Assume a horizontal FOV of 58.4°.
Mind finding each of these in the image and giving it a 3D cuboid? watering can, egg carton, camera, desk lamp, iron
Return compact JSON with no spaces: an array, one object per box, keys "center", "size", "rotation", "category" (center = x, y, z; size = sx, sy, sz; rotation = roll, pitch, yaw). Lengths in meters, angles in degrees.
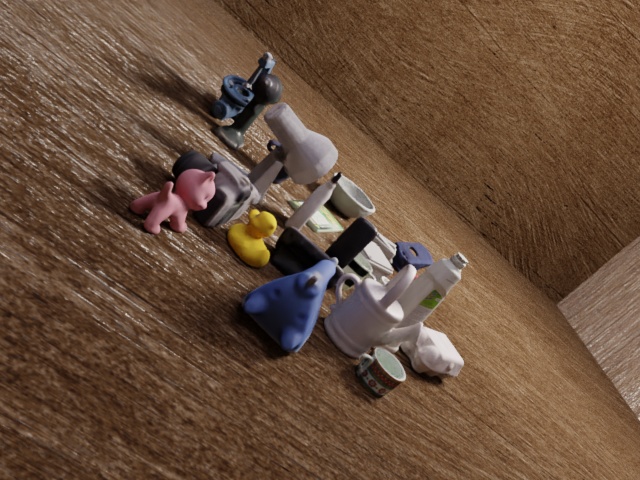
[{"center":[0.112,0.123,1.049],"size":[0.173,0.194,0.101],"rotation":[37,19,-20],"category":"watering can"},{"center":[0.247,0.250,1.254],"size":[0.151,0.069,0.107],"rotation":[24,26,-46],"category":"egg carton"},{"center":[-0.193,-0.107,1.061],"size":[0.137,0.100,0.143],"rotation":[45,18,5],"category":"camera"},{"center":[-0.096,-0.180,1.246],"size":[0.204,0.213,0.117],"rotation":[32,21,-31],"category":"desk lamp"},{"center":[-0.023,0.080,0.944],"size":[0.118,0.141,0.259],"rotation":[44,18,2],"category":"iron"}]

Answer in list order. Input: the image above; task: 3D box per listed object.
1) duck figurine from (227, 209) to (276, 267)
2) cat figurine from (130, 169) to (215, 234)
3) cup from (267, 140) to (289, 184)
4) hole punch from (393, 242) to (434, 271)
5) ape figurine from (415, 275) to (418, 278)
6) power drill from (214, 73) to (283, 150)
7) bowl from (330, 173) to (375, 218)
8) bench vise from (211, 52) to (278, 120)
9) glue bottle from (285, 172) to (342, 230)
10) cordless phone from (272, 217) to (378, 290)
[{"center":[-0.112,-0.009,1.040],"size":[0.078,0.086,0.104],"rotation":[21,29,-50],"category":"duck figurine"},{"center":[-0.217,-0.073,0.907],"size":[0.067,0.117,0.128],"rotation":[47,18,12],"category":"cat figurine"},{"center":[-0.104,-0.196,1.453],"size":[0.118,0.095,0.091],"rotation":[29,23,-38],"category":"cup"},{"center":[0.269,0.052,1.703],"size":[0.101,0.091,0.108],"rotation":[29,23,-38],"category":"hole punch"},{"center":[0.211,0.119,1.432],"size":[0.078,0.092,0.076],"rotation":[38,19,-16],"category":"ape figurine"},{"center":[-0.167,-0.328,1.429],"size":[0.076,0.208,0.229],"rotation":[41,18,-7],"category":"power drill"},{"center":[0.081,-0.119,1.707],"size":[0.168,0.074,0.167],"rotation":[39,19,-15],"category":"bowl"},{"center":[-0.195,-0.426,1.568],"size":[0.122,0.219,0.207],"rotation":[39,19,-15],"category":"bench vise"},{"center":[-0.008,-0.090,1.296],"size":[0.037,0.173,0.078],"rotation":[43,18,-3],"category":"glue bottle"},{"center":[0.010,0.004,1.111],"size":[0.148,0.185,0.094],"rotation":[41,18,-8],"category":"cordless phone"}]
